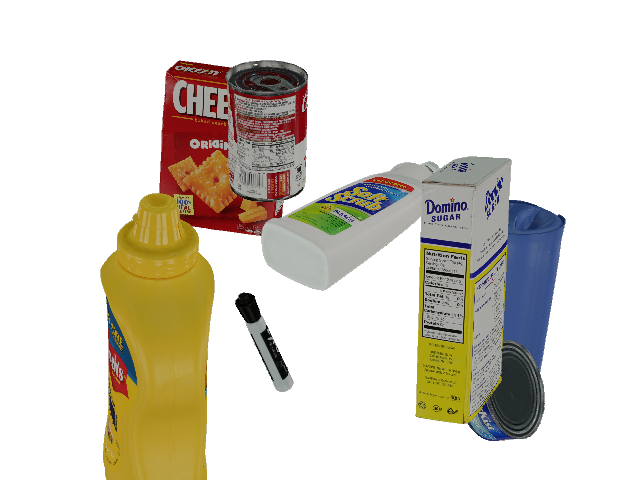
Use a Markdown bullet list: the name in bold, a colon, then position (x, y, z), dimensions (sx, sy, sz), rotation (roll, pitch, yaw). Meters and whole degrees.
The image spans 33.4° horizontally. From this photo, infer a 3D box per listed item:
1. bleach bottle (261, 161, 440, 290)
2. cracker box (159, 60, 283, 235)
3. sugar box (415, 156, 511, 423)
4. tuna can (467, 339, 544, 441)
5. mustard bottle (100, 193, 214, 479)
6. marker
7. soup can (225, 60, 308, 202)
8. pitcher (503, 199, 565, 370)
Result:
- **bleach bottle**: position (0.051, -0.034, 1.244), dimensions (0.103, 0.068, 0.250), rotation (25, 42, 32)
- **cracker box**: position (-0.128, -0.120, 1.430), dimensions (0.164, 0.214, 0.072), rotation (9, 23, 6)
- **sugar box**: position (0.103, 0.033, 0.768), dimensions (0.048, 0.176, 0.093), rotation (5, 17, 24)
- **tuna can**: position (0.157, 0.132, 0.933), dimensions (0.085, 0.086, 0.034), rotation (0, -12, -45)
- **mustard bottle**: position (-0.088, 0.060, 0.577), dimensions (0.058, 0.192, 0.096), rotation (-4, 35, -16)
- **marker**: position (-0.052, 0.095, 0.993), dimensions (0.020, 0.121, 0.020), rotation (-13, 38, 10)
- **soup can**: position (-0.045, -0.091, 0.898), dimensions (0.068, 0.102, 0.068), rotation (1, 31, -1)
- **pitcher**: position (0.242, 0.076, 1.431), dimensions (0.149, 0.243, 0.145), rotation (4, 21, 9)
